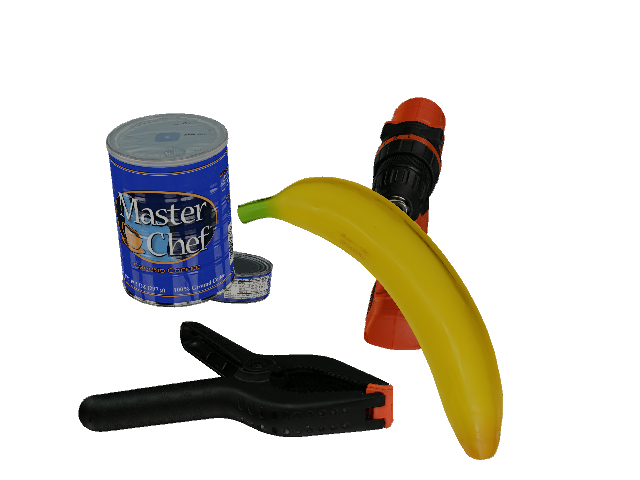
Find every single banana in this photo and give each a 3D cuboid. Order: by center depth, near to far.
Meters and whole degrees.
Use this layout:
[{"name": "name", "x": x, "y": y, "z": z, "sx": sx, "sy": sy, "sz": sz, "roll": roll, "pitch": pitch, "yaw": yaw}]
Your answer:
[{"name": "banana", "x": 0.044, "y": 0.029, "z": 0.588, "sx": 0.070, "sy": 0.198, "sz": 0.037, "roll": -48, "pitch": -10, "yaw": 27}]

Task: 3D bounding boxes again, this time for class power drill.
[{"name": "power drill", "x": 0.070, "y": -0.006, "z": 0.881, "sx": 0.057, "sy": 0.188, "sz": 0.184, "roll": 8, "pitch": 30, "yaw": 9}]

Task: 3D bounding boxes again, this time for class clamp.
[{"name": "clamp", "x": -0.047, "y": 0.102, "z": 0.777, "sx": 0.210, "sy": 0.036, "sz": 0.164, "roll": 3, "pitch": 19, "yaw": 13}]

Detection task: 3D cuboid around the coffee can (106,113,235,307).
[{"name": "coffee can", "x": -0.129, "y": -0.028, "z": 0.933, "sx": 0.103, "sy": 0.140, "sz": 0.103, "roll": -1, "pitch": 28, "yaw": 0}]

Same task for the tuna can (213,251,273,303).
[{"name": "tuna can", "x": -0.094, "y": 0.038, "z": 1.127, "sx": 0.086, "sy": 0.034, "sz": 0.086, "roll": 6, "pitch": 14, "yaw": -2}]
